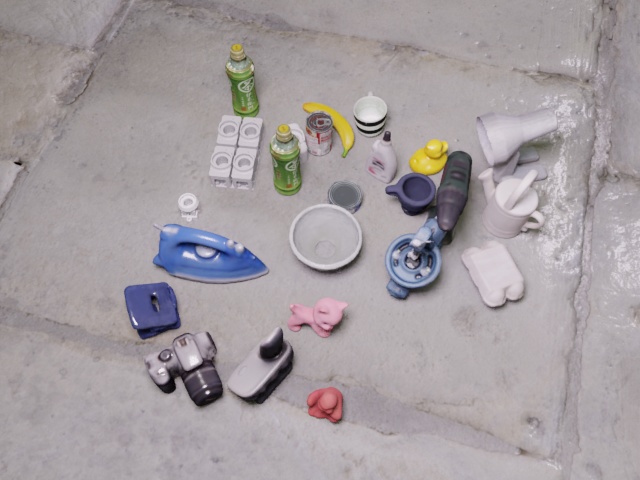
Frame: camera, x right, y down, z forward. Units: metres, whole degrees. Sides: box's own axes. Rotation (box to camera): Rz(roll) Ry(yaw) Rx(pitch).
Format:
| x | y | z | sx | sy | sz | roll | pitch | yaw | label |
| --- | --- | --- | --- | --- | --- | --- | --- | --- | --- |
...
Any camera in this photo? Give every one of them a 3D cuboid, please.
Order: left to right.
| x | y | z | sx | sy | sz | roll | pitch | yaw | label |
| --- | --- | --- | --- | --- | --- | --- | --- | --- | --- |
| -0.267 | 0.270 | 1.163 | 0.143 | 0.101 | 0.136 | -26 | 66 | -13 | camera |

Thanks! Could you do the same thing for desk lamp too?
| x | y | z | sx | sy | sz | roll | pitch | yaw | label |
| --- | --- | --- | --- | --- | --- | --- | --- | --- | --- |
| 0.463 | -0.228 | 1.368 | 0.203 | 0.213 | 0.118 | -11 | 63 | -6 | desk lamp |

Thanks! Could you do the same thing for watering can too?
| x | y | z | sx | sy | sz | roll | pitch | yaw | label |
| --- | --- | --- | --- | --- | --- | --- | --- | --- | --- |
| 0.437 | -0.094 | 1.310 | 0.172 | 0.194 | 0.101 | 20 | 64 | 9 | watering can |

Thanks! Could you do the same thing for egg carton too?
| x | y | z | sx | sy | sz | roll | pitch | yaw | label |
| --- | --- | --- | --- | --- | --- | --- | --- | --- | --- |
| 0.390 | 0.075 | 1.292 | 0.107 | 0.069 | 0.150 | -19 | 65 | -10 | egg carton |

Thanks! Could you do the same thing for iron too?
| x | y | z | sx | sy | sz | roll | pitch | yaw | label |
| --- | --- | --- | --- | --- | --- | --- | --- | --- | --- |
| -0.243 | 0.018 | 1.269 | 0.258 | 0.141 | 0.118 | 10 | 63 | 4 | iron |

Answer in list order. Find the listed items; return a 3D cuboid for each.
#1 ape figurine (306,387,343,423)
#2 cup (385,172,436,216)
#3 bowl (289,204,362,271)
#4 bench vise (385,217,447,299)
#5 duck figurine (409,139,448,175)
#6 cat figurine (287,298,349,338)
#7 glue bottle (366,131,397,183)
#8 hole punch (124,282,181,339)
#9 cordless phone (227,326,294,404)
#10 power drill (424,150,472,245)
| x | y | z | sx | sy | sz | roll | pitch | yaw | label |
| --- | --- | --- | --- | --- | --- | --- | --- | --- | --- |
| 0.015 | 0.326 | 1.144 | 0.076 | 0.092 | 0.077 | -36 | 69 | -17 | ape figurine |
| 0.210 | -0.100 | 1.364 | 0.117 | 0.095 | 0.091 | 1 | 63 | 0 | cup |
| 0.012 | 0.005 | 1.318 | 0.167 | 0.075 | 0.167 | 1 | 63 | -1 | bowl |
| 0.212 | 0.005 | 1.240 | 0.121 | 0.220 | 0.207 | 15 | 64 | 7 | bench vise |
| 0.274 | -0.214 | 1.429 | 0.105 | 0.086 | 0.077 | -21 | 65 | -11 | duck figurine |
| -0.006 | 0.155 | 1.217 | 0.127 | 0.118 | 0.067 | 9 | 63 | 4 | cat figurine |
| 0.152 | -0.207 | 1.374 | 0.078 | 0.173 | 0.037 | 29 | 66 | 14 | glue bottle |
| -0.359 | 0.143 | 1.231 | 0.101 | 0.091 | 0.108 | -18 | 65 | -10 | hole punch |
| -0.120 | 0.240 | 1.134 | 0.094 | 0.185 | 0.148 | 33 | 67 | 15 | cordless phone |
| 0.288 | -0.076 | 1.290 | 0.075 | 0.208 | 0.230 | 14 | 64 | 7 | power drill |
